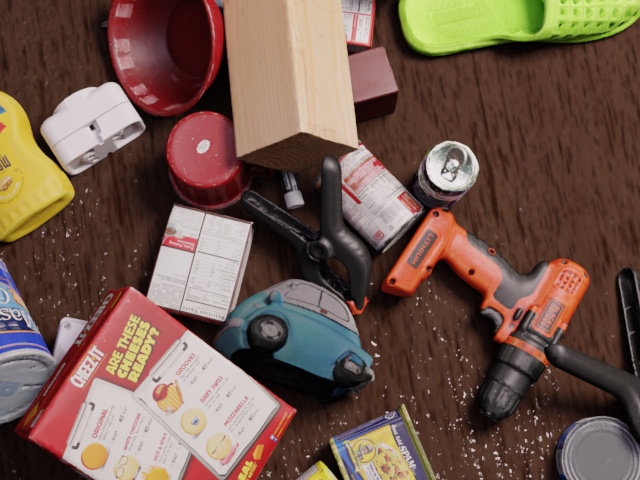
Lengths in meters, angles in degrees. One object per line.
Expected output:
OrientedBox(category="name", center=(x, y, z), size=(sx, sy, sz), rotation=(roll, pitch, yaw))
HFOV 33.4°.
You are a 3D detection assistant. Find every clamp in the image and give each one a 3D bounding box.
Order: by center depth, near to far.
OrientedBox(category="clamp", center=(0.318, 0.148, 1.069), size=(0.164, 0.036, 0.210), rotation=(-28, 86, -35))
OrientedBox(category="clamp", center=(-0.007, 0.001, 1.092), size=(0.120, 0.039, 0.171), rotation=(-9, 110, 35))

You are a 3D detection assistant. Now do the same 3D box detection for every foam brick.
OrientedBox(category="foam brick", center=(0.049, -0.162, 1.121), size=(0.051, 0.078, 0.053), rotation=(-16, 81, -2))

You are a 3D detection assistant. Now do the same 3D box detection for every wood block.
OrientedBox(category="wood block", center=(-0.032, -0.182, 1.071), size=(0.091, 0.090, 0.206), rotation=(-18, 71, 38))

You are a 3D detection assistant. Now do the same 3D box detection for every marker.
OrientedBox(category="marker", center=(-0.041, -0.092, 1.138), size=(0.020, 0.020, 0.121), rotation=(-15, 81, -3))

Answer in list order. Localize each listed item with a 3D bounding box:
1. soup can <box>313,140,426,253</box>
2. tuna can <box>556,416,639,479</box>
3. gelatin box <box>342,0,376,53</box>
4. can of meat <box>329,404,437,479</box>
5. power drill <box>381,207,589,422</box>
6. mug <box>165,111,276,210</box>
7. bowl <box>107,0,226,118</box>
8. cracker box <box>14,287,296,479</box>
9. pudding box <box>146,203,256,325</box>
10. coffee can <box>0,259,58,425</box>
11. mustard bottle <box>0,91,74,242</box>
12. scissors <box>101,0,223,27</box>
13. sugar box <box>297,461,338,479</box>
OrientedBox(category="soup can", center=(0.051, -0.045, 1.106), size=(0.068, 0.068, 0.102), rotation=(-43, 84, -7))
OrientedBox(category="tuna can", center=(0.283, 0.222, 1.081), size=(0.086, 0.034, 0.086), rotation=(0, 80, -1))
OrientedBox(category="gelatin box", center=(0.015, -0.245, 1.159), size=(0.089, 0.030, 0.073), rotation=(7, 80, -3))
OrientedBox(category="can of meat", center=(0.065, 0.228, 1.066), size=(0.084, 0.057, 0.102), rotation=(-23, 81, -2))
OrientedBox(category="power drill", center=(0.159, 0.068, 1.095), size=(0.187, 0.057, 0.184), rotation=(32, 78, 2))
OrientedBox(category="mug", center=(-0.104, -0.082, 1.104), size=(0.117, 0.081, 0.093), rotation=(10, 80, 1))
OrientedBox(category="bowl", center=(-0.150, -0.211, 1.114), size=(0.162, 0.055, 0.162), rotation=(11, 108, 37))
OrientedBox(category="cracker box", center=(-0.152, 0.171, 1.013), size=(0.213, 0.072, 0.164), rotation=(39, 69, -20))
OrientedBox(category="pudding box", center=(-0.124, 0.026, 1.108), size=(0.090, 0.039, 0.113), rotation=(14, 82, 1))
OrientedBox(category="coffee can", center=(-0.328, 0.095, 1.036), size=(0.102, 0.103, 0.140), rotation=(-33, 58, -6))
OrientedBox(category="mustard bottle", center=(-0.344, -0.099, 1.115), size=(0.096, 0.058, 0.192), rotation=(-35, 81, 8))
OrientedBox(category="scissors", center=(-0.138, -0.279, 1.170), size=(0.201, 0.016, 0.096), rotation=(-1, 79, -1))
OrientedBox(category="sugar box", center=(-0.052, 0.289, 1.036), size=(0.176, 0.093, 0.048), rotation=(-41, 85, -6))
